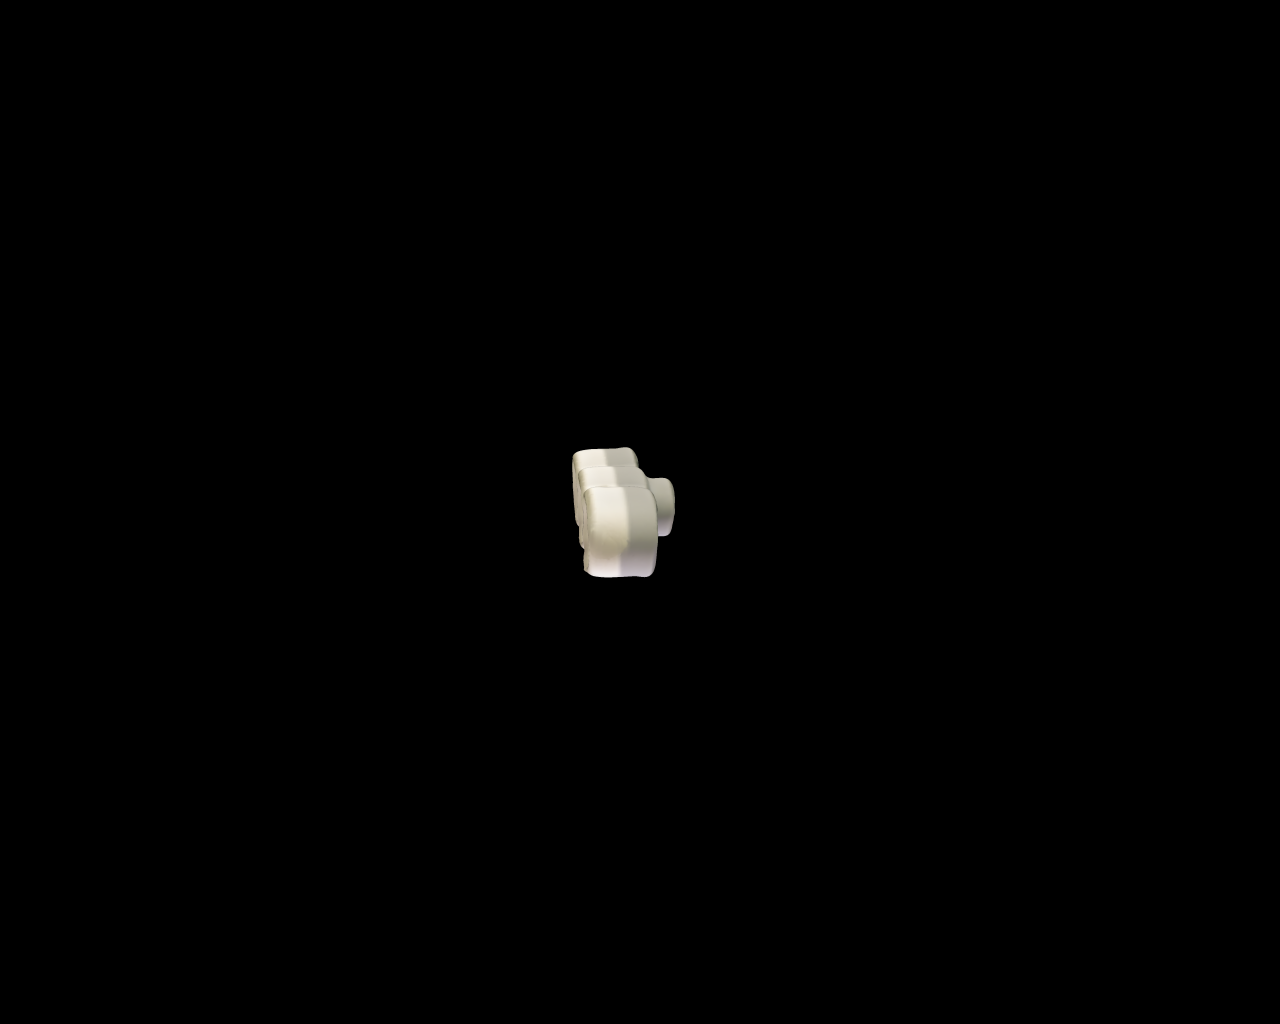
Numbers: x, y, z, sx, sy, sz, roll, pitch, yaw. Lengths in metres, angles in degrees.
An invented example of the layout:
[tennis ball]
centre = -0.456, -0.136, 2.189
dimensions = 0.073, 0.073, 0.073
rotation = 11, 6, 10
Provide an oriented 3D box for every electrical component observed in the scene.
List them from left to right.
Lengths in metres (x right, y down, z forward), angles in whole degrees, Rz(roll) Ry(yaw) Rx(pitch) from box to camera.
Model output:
[electrical component]
centre = 0.001, -0.003, 0.650
dimensions = 0.074, 0.052, 0.138
rotation = -2, 18, -7
